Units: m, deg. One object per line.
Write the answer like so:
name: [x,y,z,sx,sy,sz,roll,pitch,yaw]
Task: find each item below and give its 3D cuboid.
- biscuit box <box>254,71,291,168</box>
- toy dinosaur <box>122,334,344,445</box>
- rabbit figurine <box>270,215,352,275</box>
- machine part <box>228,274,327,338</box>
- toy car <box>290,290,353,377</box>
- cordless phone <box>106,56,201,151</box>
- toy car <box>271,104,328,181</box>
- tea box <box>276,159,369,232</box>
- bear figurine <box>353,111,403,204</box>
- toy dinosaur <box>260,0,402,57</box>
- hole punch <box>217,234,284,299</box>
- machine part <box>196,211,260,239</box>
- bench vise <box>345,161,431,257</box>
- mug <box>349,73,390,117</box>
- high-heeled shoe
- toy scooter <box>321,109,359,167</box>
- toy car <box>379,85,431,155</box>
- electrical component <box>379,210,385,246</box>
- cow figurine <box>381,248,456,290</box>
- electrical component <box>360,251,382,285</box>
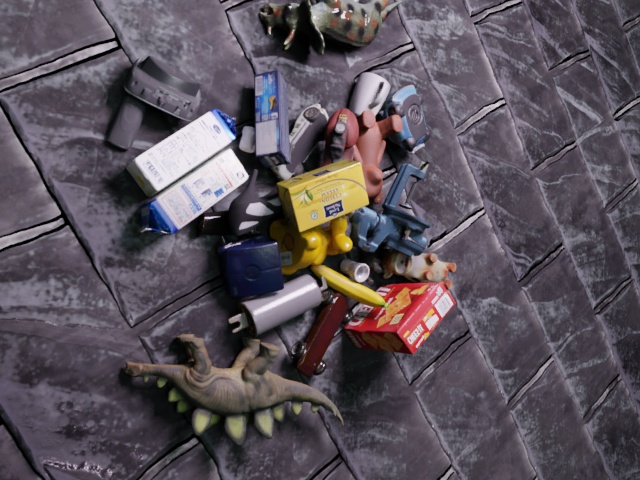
biscuit box: [-0.102,-0.257,1.138,0.062,0.059,0.202,48,36,-65]
toy dinosaur: [-0.151,0.296,1.076,0.471,0.105,0.198,11,87,-20]
rabbit figurine: [-0.002,-0.004,1.175,0.173,0.162,0.122,-1,73,-48]
machine part: [-0.083,0.137,1.141,0.243,0.079,0.079,-22,97,-31]
toy car: [0.002,0.207,1.199,0.089,0.053,0.202,46,61,-31]
cordless phone: [-0.322,-0.247,1.046,0.146,0.089,0.184,24,85,-28]
toy car: [-0.043,-0.219,1.203,0.202,0.056,0.073,-57,140,-23]
tea box: [0.007,-0.093,1.094,0.170,0.068,0.098,-24,114,-21]
bear figurine: [0.120,-0.187,1.265,0.120,0.132,0.195,4,78,-29]
toy dinosaur: [0.066,-0.520,1.274,0.405,0.131,0.192,-5,100,-35]
hole punch: [-0.138,0.055,1.098,0.116,0.092,0.142,-18,114,-28]
machine part: [-0.191,-0.039,1.116,0.139,0.039,0.084,-9,99,-34]
bench vise: [0.167,-0.076,1.215,0.224,0.129,0.240,25,91,-8]
mug: [0.121,-0.336,1.294,0.080,0.110,0.107,26,85,-33]
high-heeled shoe: [-0.086,-0.058,1.145,0.248,0.086,0.145,17,84,-45]
toy scooter: [0.037,-0.191,1.182,0.075,0.135,0.183,12,115,5]
toy car: [0.202,-0.295,1.334,0.109,0.103,0.161,-37,117,-31]
electrical component: [0.163,-0.031,1.319,0.102,0.045,0.078,35,68,-19]
cow figurine: [0.232,0.065,1.322,0.194,0.127,0.085,20,76,-42]
electrical component: [0.113,0.061,1.272,0.021,0.094,0.063,20,113,-32]
